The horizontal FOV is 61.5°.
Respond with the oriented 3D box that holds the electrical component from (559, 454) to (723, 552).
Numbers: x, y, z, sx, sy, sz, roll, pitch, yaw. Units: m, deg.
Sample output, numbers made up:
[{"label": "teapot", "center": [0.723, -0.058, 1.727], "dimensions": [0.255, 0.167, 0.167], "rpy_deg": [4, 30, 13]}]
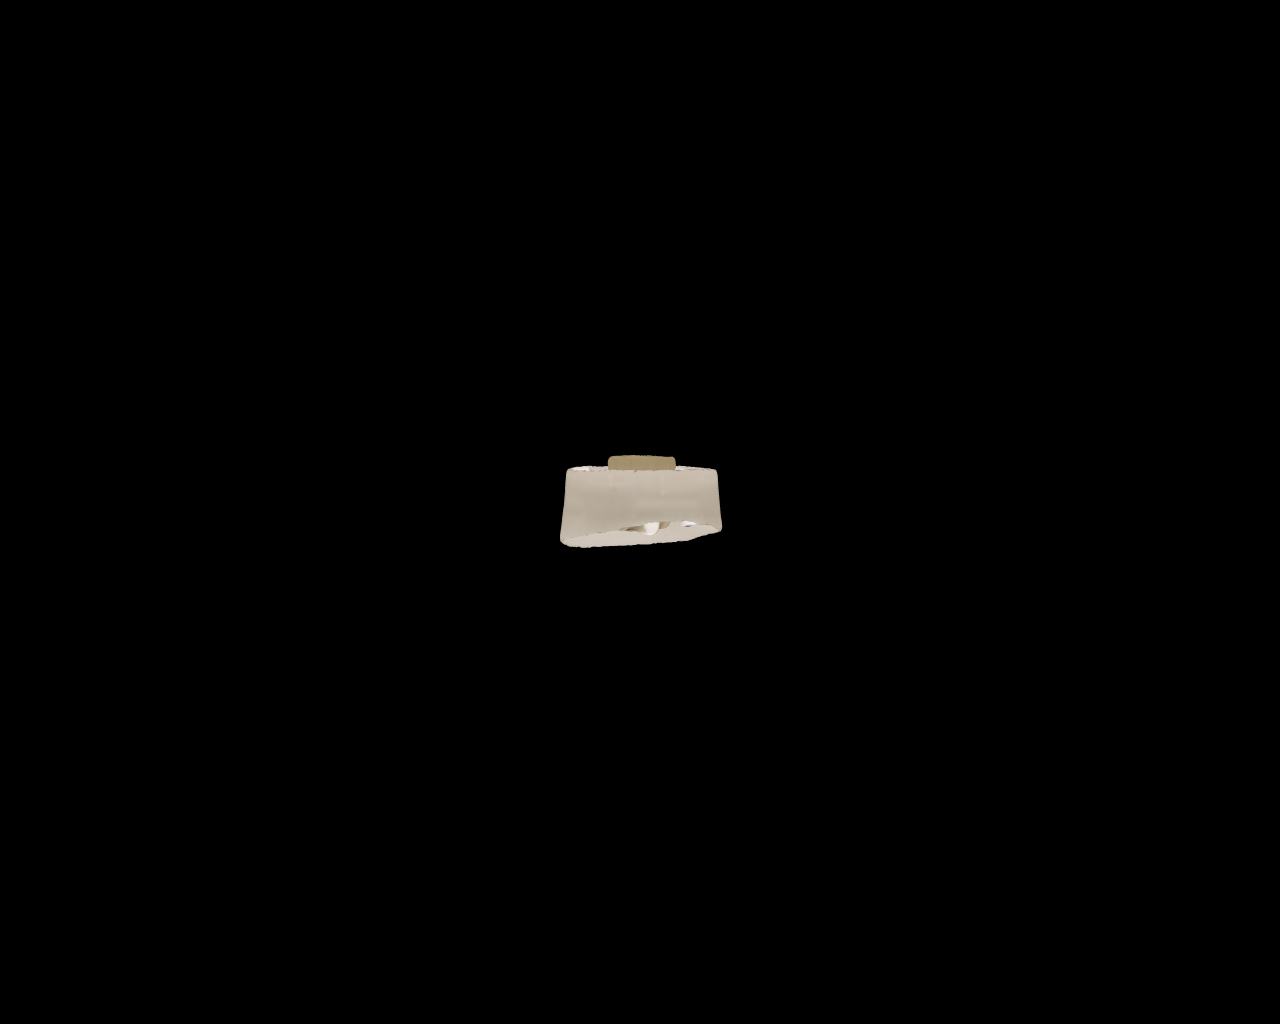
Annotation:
[{"label": "electrical component", "center": [0.001, -0.003, 0.650], "dimensions": [0.099, 0.064, 0.099], "rpy_deg": [0, 5, 0]}]
